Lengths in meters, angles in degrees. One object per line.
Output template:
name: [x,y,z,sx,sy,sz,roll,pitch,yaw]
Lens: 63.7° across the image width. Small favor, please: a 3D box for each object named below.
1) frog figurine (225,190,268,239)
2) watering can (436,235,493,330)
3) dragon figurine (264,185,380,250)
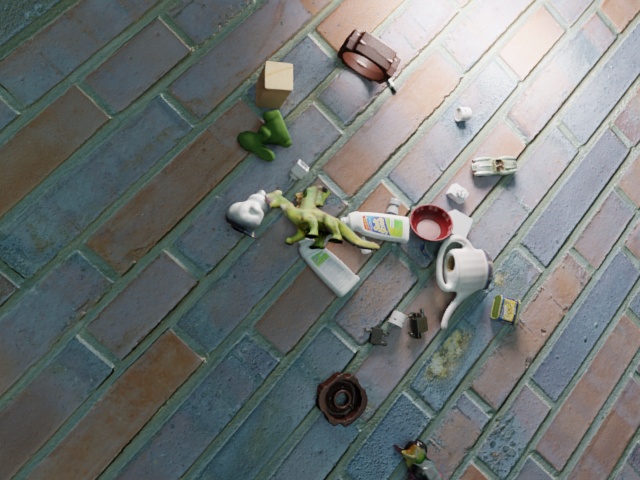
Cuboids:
frog figurine: [-0.231,-0.101,1.694,0.121,0.138,0.161,32,79,-32]
watering can: [0.529,0.154,1.906,0.224,0.104,0.347,0,91,-18]
dragon figurine: [0.005,-0.088,1.757,0.410,0.120,0.248,8,60,-19]
